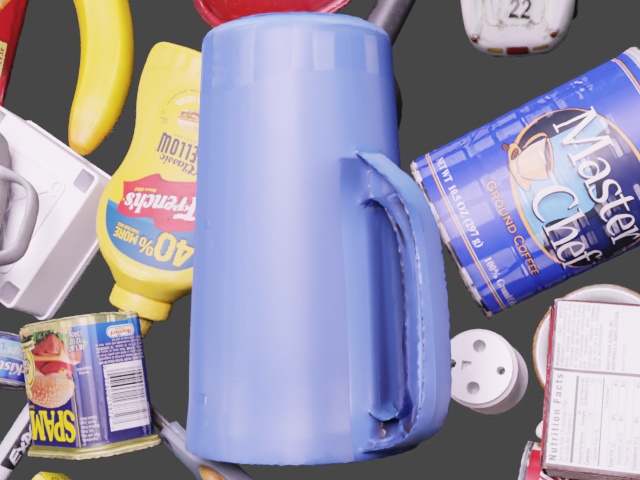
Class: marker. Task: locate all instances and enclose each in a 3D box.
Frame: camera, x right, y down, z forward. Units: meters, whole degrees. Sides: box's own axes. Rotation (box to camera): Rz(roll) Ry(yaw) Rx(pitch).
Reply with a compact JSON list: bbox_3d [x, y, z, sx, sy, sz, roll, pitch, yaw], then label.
[{"bbox_3d":[-0.204,0.135,0.721,0.020,0.020,0.121,33,89,22],"label":"marker"}]

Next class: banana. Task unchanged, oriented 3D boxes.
[{"bbox_3d":[-0.167,-0.154,0.759,0.069,0.037,0.198,-13,76,-20],"label":"banana"}]

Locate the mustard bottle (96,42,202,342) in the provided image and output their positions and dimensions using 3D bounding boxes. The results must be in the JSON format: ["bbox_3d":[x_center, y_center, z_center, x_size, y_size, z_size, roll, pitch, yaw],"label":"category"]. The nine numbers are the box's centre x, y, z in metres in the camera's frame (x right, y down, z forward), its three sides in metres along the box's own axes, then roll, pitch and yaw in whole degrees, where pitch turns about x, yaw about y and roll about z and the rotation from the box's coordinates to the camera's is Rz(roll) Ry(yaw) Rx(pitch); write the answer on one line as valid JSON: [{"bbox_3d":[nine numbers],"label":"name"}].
[{"bbox_3d":[-0.093,-0.024,0.693,0.096,0.058,0.192,21,95,11],"label":"mustard bottle"}]

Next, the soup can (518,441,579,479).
[{"bbox_3d":[0.159,0.150,0.574,0.102,0.068,0.068,6,79,18],"label":"soup can"}]

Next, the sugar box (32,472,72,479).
[{"bbox_3d":[-0.122,0.226,0.660,0.176,0.048,0.093,26,86,18],"label":"sugar box"}]

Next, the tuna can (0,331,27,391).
[{"bbox_3d":[-0.233,0.078,0.708,0.086,0.086,0.034,2,76,18],"label":"tuna can"}]

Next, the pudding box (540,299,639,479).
[{"bbox_3d":[0.171,0.080,0.541,0.114,0.039,0.090,3,74,18],"label":"pudding box"}]

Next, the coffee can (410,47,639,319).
[{"bbox_3d":[0.136,-0.031,0.605,0.140,0.102,0.103,-27,71,11],"label":"coffee can"}]

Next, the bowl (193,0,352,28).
[{"bbox_3d":[-0.029,-0.214,0.706,0.162,0.055,0.162,-13,58,21],"label":"bowl"}]

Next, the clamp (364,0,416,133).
[{"bbox_3d":[0.006,-0.111,0.702,0.120,0.039,0.171,2,77,32],"label":"clamp"}]

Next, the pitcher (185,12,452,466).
[{"bbox_3d":[-0.004,0.001,0.597,0.149,0.145,0.243,-1,90,6],"label":"pitcher"}]

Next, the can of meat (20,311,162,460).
[{"bbox_3d":[-0.146,0.090,0.666,0.102,0.057,0.084,-12,84,53],"label":"can of meat"}]

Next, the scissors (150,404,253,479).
[{"bbox_3d":[-0.080,0.142,0.672,0.016,0.096,0.202,-35,34,-24],"label":"scissors"}]

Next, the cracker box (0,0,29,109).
[{"bbox_3d":[-0.282,-0.195,0.720,0.072,0.213,0.164,8,80,20],"label":"cracker box"}]
